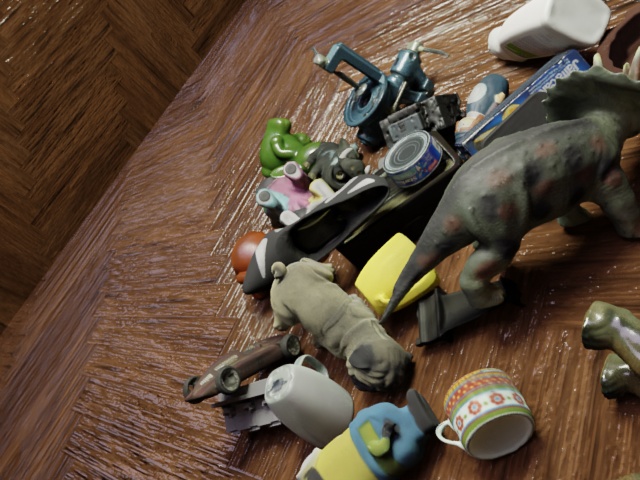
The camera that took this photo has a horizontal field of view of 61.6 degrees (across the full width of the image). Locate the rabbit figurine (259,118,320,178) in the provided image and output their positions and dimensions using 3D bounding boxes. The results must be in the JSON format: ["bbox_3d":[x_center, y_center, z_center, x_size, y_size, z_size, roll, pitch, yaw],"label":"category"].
[{"bbox_3d":[-0.054,-0.182,1.176,0.170,0.121,0.159,15,69,40],"label":"rabbit figurine"}]

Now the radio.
[{"bbox_3d":[0.126,-0.063,0.849,0.229,0.073,0.131,-35,33,18],"label":"radio"}]

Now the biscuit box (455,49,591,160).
[{"bbox_3d":[0.296,-0.185,0.779,0.202,0.059,0.063,-41,5,10],"label":"biscuit box"}]

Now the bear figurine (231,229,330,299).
[{"bbox_3d":[-0.060,0.050,0.939,0.196,0.131,0.120,16,67,37],"label":"bear figurine"}]

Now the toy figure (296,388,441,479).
[{"bbox_3d":[0.051,0.241,0.589,0.180,0.082,0.089,-38,30,10],"label":"toy figure"}]

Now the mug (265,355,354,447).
[{"bbox_3d":[-0.017,0.197,0.697,0.081,0.107,0.109,-24,40,31],"label":"mug"}]

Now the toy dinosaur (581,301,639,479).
[{"bbox_3d":[0.310,0.112,0.404,0.199,0.105,0.471,1,63,42],"label":"toy dinosaur"}]

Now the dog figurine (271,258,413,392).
[{"bbox_3d":[0.020,0.105,0.703,0.121,0.172,0.191,-60,24,-1],"label":"dog figurine"}]

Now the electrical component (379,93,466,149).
[{"bbox_3d":[0.170,-0.199,0.910,0.115,0.058,0.134,-21,3,40],"label":"electrical component"}]

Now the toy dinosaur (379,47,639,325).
[{"bbox_3d":[0.219,-0.057,0.578,0.405,0.192,0.131,-28,24,-4],"label":"toy dinosaur"}]

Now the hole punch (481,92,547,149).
[{"bbox_3d":[0.279,-0.114,0.706,0.142,0.116,0.092,-42,-5,4],"label":"hole punch"}]

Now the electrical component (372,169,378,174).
[{"bbox_3d":[0.093,-0.091,0.974,0.063,0.021,0.094,8,59,54],"label":"electrical component"}]

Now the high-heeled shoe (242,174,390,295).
[{"bbox_3d":[-0.002,-0.002,0.778,0.249,0.086,0.145,-47,20,-18],"label":"high-heeled shoe"}]

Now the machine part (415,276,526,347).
[{"bbox_3d":[0.177,0.083,0.657,0.139,0.039,0.084,-25,32,34],"label":"machine part"}]

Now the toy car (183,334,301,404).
[{"bbox_3d":[-0.113,0.182,0.784,0.089,0.053,0.202,-21,-4,37],"label":"toy car"}]

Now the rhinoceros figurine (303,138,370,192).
[{"bbox_3d":[0.035,-0.143,1.039,0.112,0.073,0.190,-46,23,4],"label":"rhinoceros figurine"}]

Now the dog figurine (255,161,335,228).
[{"bbox_3d":[-0.046,-0.059,1.040,0.108,0.191,0.219,-52,-3,-9],"label":"dog figurine"}]

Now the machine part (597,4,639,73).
[{"bbox_3d":[0.448,-0.249,0.687,0.179,0.056,0.179,-32,34,25],"label":"machine part"}]

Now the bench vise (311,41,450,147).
[{"bbox_3d":[0.099,-0.304,1.021,0.223,0.240,0.129,-56,32,16],"label":"bench vise"}]

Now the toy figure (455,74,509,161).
[{"bbox_3d":[0.256,-0.197,0.867,0.154,0.058,0.064,-60,-5,-18],"label":"toy figure"}]
